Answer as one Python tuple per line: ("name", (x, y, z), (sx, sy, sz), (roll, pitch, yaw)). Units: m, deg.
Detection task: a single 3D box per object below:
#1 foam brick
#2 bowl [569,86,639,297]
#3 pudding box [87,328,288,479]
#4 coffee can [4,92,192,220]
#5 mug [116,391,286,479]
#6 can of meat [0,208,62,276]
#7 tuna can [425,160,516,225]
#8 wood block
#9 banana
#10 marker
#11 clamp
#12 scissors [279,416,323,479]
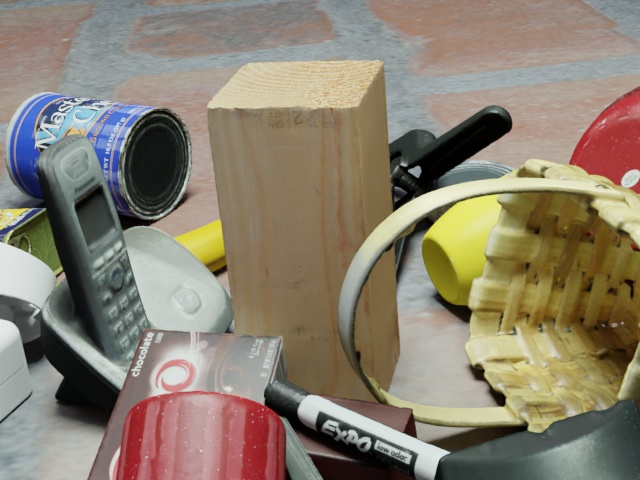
("foam brick", (0.011, 0.123, 0.586), (0.078, 0.051, 0.053), (5, 28, 20))
("bowl", (0.229, -0.037, 0.741), (0.055, 0.162, 0.162), (6, 11, -46))
("pudding box", (-0.072, 0.106, 0.614), (0.090, 0.039, 0.113), (2, 46, 14))
("coffee can", (-0.204, -0.079, 0.986), (0.140, 0.103, 0.102), (11, 30, 29))
("mug", (-0.066, 0.129, 0.522), (0.117, 0.093, 0.081), (-28, 48, 39))
("can of meat", (-0.263, 0.009, 0.860), (0.084, 0.057, 0.102), (-1, 19, 13))
("tuna can", (0.131, -0.038, 0.916), (0.086, 0.034, 0.086), (-4, 26, 2))
("wood block", (-0.005, 0.001, 0.663), (0.090, 0.206, 0.090), (1, 26, 13))
("banana", (-0.123, 0.014, 0.854), (0.197, 0.037, 0.070), (-18, 29, -24))
("marker", (0.017, 0.098, 0.552), (0.121, 0.020, 0.020), (18, 34, 37))
("clamp", (0.078, -0.054, 0.876), (0.164, 0.036, 0.210), (-50, 15, 9))
("scissors", (0.025, 0.137, 0.484), (0.016, 0.096, 0.202), (27, 32, -36))
